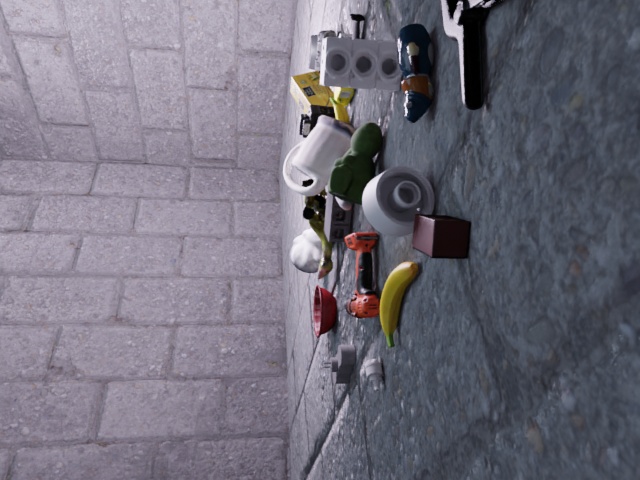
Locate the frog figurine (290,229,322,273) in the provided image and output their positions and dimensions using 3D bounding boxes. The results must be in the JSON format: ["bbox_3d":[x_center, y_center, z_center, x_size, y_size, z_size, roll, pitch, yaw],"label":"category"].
[{"bbox_3d":[-0.030,0.029,1.747,0.139,0.124,0.156,45,134,30],"label":"frog figurine"}]

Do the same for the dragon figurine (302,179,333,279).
[{"bbox_3d":[0.005,-0.081,1.605,0.238,0.122,0.419,92,177,-63],"label":"dragon figurine"}]

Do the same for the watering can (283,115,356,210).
[{"bbox_3d":[0.024,-0.203,1.322,0.224,0.103,0.352,-57,39,0],"label":"watering can"}]
